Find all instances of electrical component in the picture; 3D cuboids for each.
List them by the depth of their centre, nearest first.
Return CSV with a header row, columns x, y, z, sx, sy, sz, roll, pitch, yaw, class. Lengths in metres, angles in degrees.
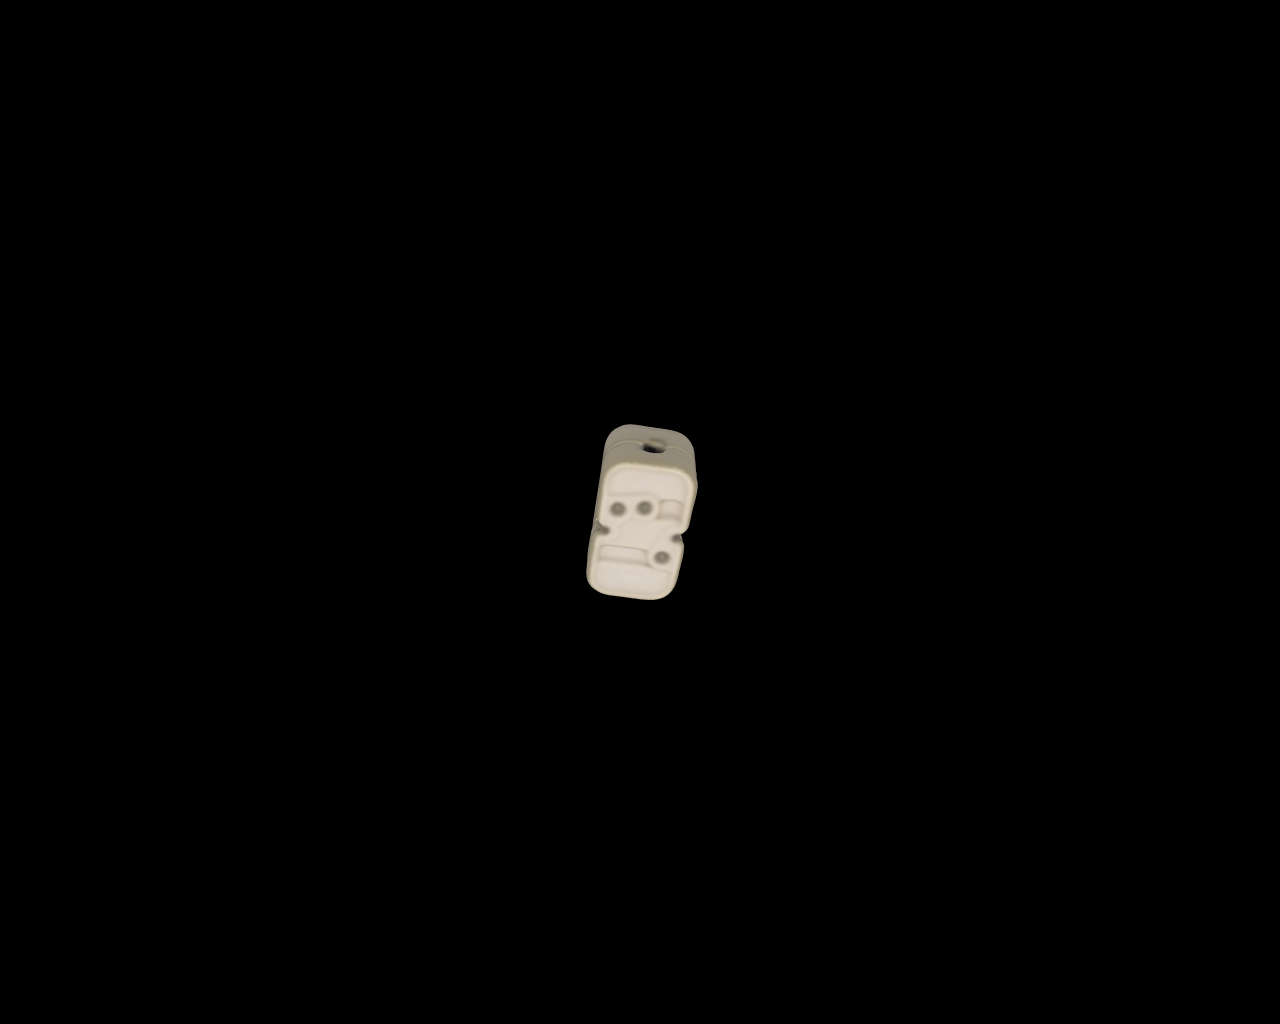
x,y,z,sx,sy,sz,roll,pitch,yaw,class
0.001,-0.003,0.650,0.054,0.095,0.059,7,32,-5,electrical component
